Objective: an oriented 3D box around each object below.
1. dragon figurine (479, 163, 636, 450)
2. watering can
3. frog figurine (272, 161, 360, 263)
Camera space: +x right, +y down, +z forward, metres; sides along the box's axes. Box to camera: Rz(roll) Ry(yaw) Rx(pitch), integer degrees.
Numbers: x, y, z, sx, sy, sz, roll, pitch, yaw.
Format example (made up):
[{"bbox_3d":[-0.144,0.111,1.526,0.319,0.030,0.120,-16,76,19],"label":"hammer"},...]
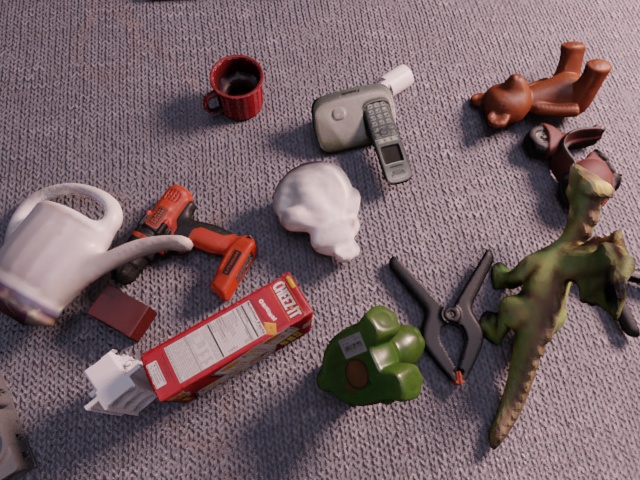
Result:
[{"bbox_3d":[0.330,0.082,0.711,0.122,0.238,0.418,18,67,0],"label":"dragon figurine"},{"bbox_3d":[-0.364,0.026,0.756,0.349,0.102,0.227,19,68,28],"label":"watering can"},{"bbox_3d":[0.002,-0.041,0.813,0.138,0.120,0.162,-9,56,-26],"label":"frog figurine"}]
